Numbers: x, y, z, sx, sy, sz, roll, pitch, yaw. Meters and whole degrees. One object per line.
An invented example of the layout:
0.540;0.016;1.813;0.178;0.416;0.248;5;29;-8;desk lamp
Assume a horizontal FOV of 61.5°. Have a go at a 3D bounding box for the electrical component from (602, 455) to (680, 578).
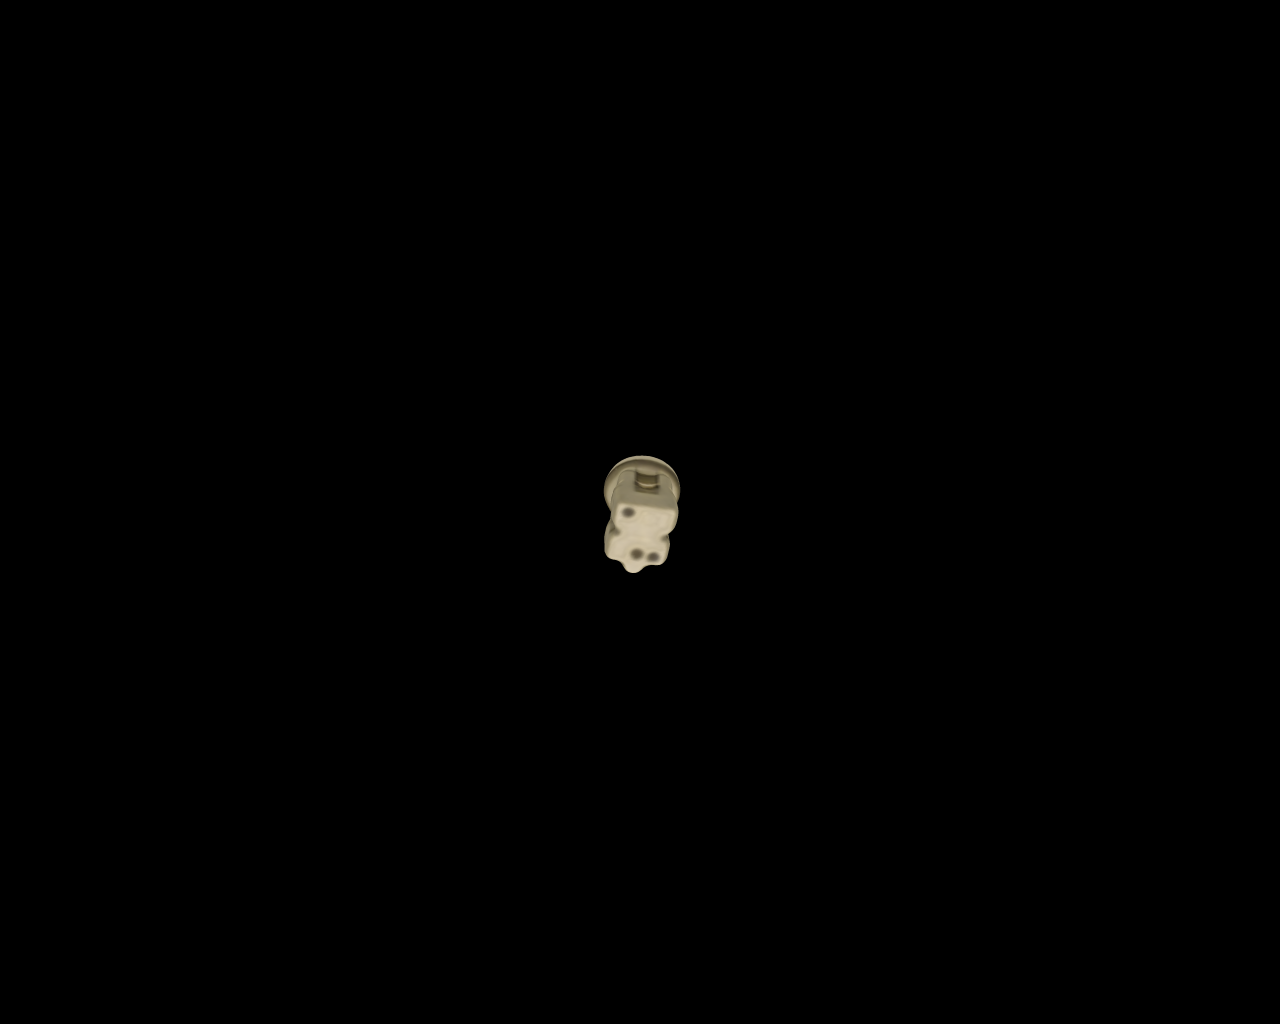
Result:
0.001;-0.003;0.650;0.048;0.066;0.055;9;36;-7;electrical component
